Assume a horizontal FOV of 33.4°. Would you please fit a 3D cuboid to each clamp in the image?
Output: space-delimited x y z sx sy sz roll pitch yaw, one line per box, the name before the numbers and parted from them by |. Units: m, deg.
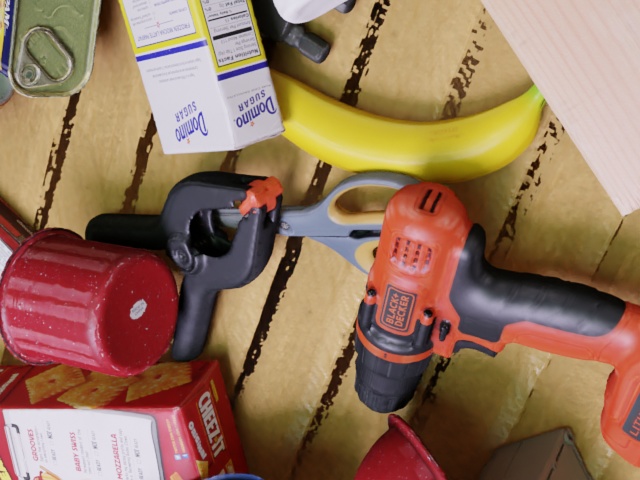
clamp | -0.078 0.014 0.703 0.172 0.039 0.120 -23 106 44

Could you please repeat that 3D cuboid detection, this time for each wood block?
wood block | 0.141 -0.129 0.538 0.091 0.090 0.206 -32 94 30

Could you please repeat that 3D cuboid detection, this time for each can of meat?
can of meat | -0.185 -0.152 0.676 0.084 0.057 0.102 34 121 41

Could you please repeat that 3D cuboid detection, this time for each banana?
banana | 0.045 -0.068 0.635 0.198 0.037 0.069 3 90 21

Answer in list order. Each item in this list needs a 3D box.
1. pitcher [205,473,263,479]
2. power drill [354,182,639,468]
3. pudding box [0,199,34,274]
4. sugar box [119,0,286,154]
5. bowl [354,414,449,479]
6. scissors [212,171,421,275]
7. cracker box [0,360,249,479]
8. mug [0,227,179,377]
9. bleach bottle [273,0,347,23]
pitcher | -0.039 0.284 0.686 0.149 0.144 0.242 -7 123 39
power drill | 0.111 0.065 0.622 0.188 0.057 0.184 19 138 10
pudding box | -0.268 0.013 0.797 0.090 0.039 0.114 44 117 4
sugar box | -0.081 -0.141 0.638 0.094 0.048 0.176 5 116 55
bowl | 0.061 0.188 0.644 0.055 0.162 0.162 -28 96 -9
scissors | -0.005 0.001 0.686 0.202 0.016 0.096 -12 124 42
cracker box | -0.157 0.174 0.780 0.214 0.072 0.164 -4 112 25
mug | -0.141 0.048 0.696 0.082 0.093 0.117 8 153 32
bleach bottle | -0.033 -0.252 0.577 0.103 0.068 0.251 -28 91 10
